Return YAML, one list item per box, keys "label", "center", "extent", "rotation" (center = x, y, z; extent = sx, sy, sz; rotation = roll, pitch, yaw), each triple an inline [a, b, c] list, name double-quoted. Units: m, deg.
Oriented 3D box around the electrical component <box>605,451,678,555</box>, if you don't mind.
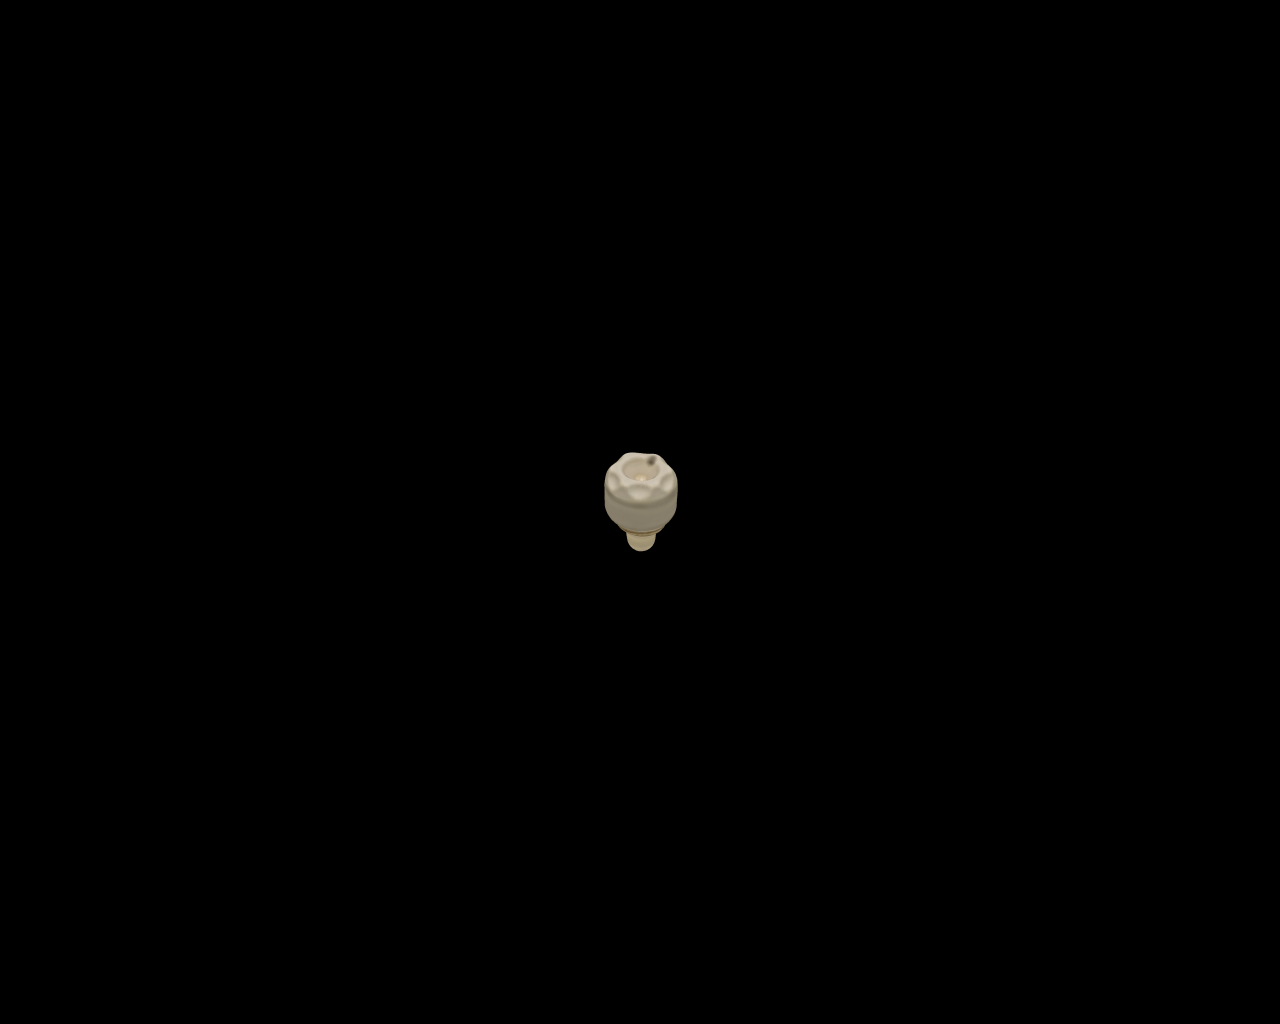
- label: "electrical component"
  center: [0.001, -0.003, 0.650]
  extent: [0.043, 0.062, 0.043]
  rotation: [0, 39, 0]
